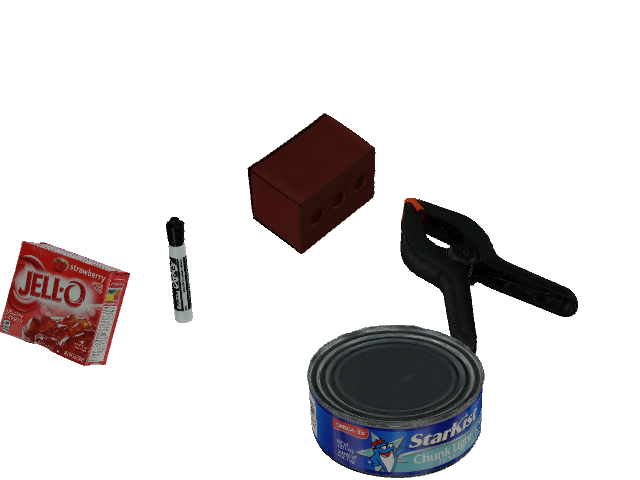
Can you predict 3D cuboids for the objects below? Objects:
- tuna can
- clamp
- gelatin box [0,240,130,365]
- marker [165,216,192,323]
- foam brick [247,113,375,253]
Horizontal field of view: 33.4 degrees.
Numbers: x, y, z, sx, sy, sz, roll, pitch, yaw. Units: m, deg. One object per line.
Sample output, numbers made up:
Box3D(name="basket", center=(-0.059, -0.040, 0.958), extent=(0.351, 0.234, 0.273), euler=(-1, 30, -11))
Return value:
Box3D(name="tuna can", center=(0.037, 0.078, 0.524), extent=(0.086, 0.034, 0.086), euler=(-2, 27, 1))
Box3D(name="clamp", center=(0.131, 0.023, 0.892), extent=(0.120, 0.039, 0.171), euler=(-8, 47, -25))
Box3D(name="gelatin box", center=(-0.195, 0.046, 0.806), extent=(0.089, 0.073, 0.030), euler=(18, 4, 25))
Box3D(name="marker", center=(-0.146, 0.030, 1.101), extent=(0.020, 0.121, 0.020), euler=(-1, 30, 0))
Box3D(name="foam brick", center=(-0.005, -0.040, 0.745), extent=(0.051, 0.053, 0.078), euler=(35, 59, 28))
